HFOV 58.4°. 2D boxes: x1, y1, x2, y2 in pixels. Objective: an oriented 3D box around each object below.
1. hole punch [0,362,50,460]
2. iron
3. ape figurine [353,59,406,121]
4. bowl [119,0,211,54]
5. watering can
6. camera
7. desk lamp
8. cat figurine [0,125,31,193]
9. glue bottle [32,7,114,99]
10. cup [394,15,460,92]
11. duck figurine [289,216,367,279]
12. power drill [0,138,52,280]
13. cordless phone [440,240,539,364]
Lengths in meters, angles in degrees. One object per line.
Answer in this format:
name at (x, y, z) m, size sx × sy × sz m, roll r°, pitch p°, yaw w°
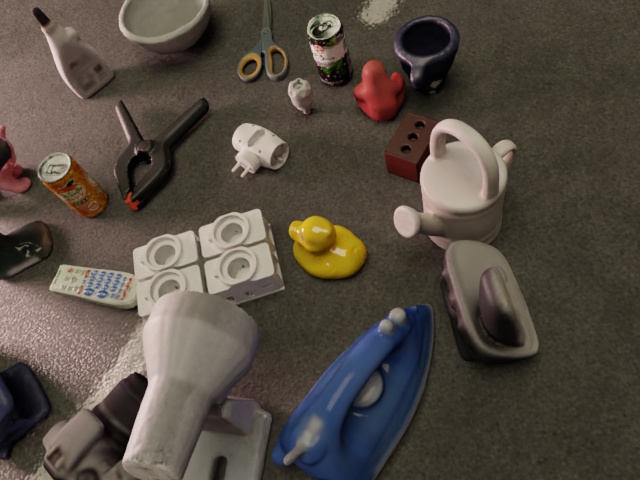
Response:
hole punch at (-0.423, 0.212, 0.732) m, size 0.101 × 0.091 × 0.108 m, roll -42°, pitch 62°, yaw -9°
iron at (0.048, 0.152, 0.625) m, size 0.118 × 0.142 × 0.258 m, roll 29°, pitch 73°, yaw 25°
ape figurine at (0.085, -0.226, 0.839) m, size 0.077 × 0.092 × 0.076 m, roll -2°, pitch 63°, yaw 12°
bowl at (-0.262, -0.386, 1.011) m, size 0.167 × 0.075 × 0.167 m, roll -5°, pitch 62°, yaw 10°
watering can at (0.165, -0.062, 0.677) m, size 0.100 × 0.194 × 0.173 m, roll 23°, pitch 71°, yaw 23°
camera at (-0.237, 0.234, 0.673) m, size 0.142 × 0.101 × 0.137 m, roll 33°, pitch 75°, yaw 26°
desk lamp at (-0.124, 0.182, 0.608) m, size 0.117 × 0.214 × 0.203 m, roll 1°, pitch 64°, yaw 14°
cat figurine at (-0.531, -0.117, 0.910) m, size 0.128 × 0.118 × 0.067 m, roll -38°, pitch 61°, yaw -8°
glue bottle at (-0.420, -0.318, 0.956) m, size 0.078 × 0.173 × 0.037 m, roll -42°, pitch 62°, yaw -9°
cup at (0.154, -0.251, 0.834) m, size 0.091 × 0.095 × 0.118 m, roll 9°, pitch 66°, yaw 17°
duck figurine at (0.007, 0.003, 0.743) m, size 0.104 × 0.086 × 0.077 m, roll 16°, pitch 68°, yaw 20°
power drill at (-0.481, -0.032, 0.803) m, size 0.229 × 0.209 × 0.075 m, roll -29°, pitch 61°, yaw -3°
cordless phone at (0.184, 0.049, 0.621) m, size 0.094 × 0.185 × 0.147 m, roll -17°, pitch 61°, yaw 4°
